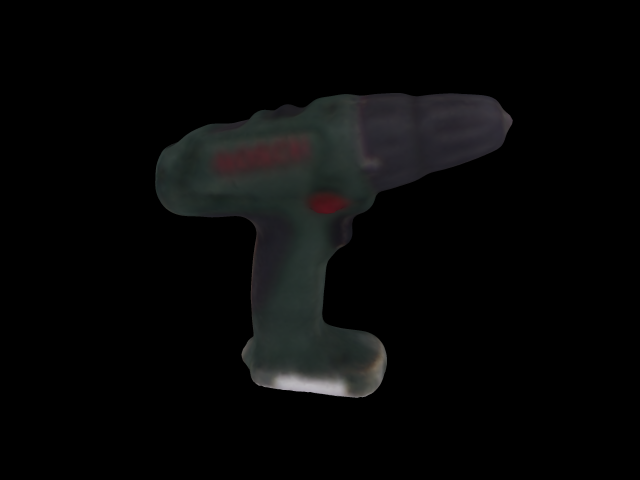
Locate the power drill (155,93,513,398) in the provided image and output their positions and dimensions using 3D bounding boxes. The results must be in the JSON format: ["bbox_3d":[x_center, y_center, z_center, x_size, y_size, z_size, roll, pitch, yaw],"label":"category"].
[{"bbox_3d":[0.004,0.001,0.400,0.229,0.208,0.075,4,24,9],"label":"power drill"}]
